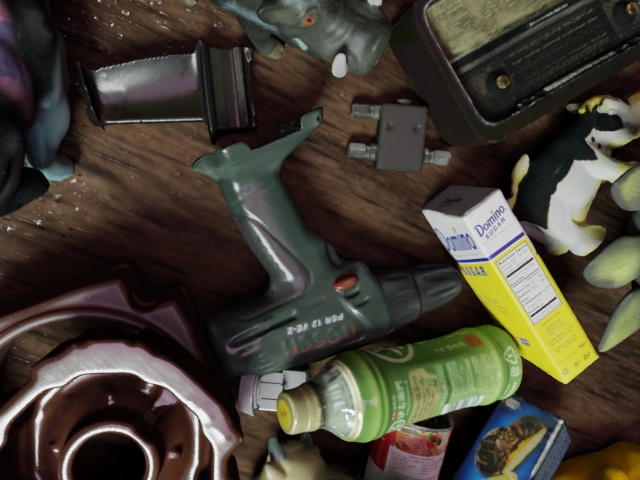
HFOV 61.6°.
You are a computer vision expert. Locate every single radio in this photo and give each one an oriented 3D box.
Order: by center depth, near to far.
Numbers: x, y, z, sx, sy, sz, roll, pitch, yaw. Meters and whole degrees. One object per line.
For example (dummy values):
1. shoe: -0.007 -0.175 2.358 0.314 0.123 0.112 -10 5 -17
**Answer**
1. radio: 0.187 -0.182 0.460 0.230 0.073 0.131 -30 102 -5

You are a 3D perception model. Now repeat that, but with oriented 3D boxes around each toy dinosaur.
1. toy dinosaur: 0.318 0.028 0.456 0.198 0.105 0.470 -36 114 -20

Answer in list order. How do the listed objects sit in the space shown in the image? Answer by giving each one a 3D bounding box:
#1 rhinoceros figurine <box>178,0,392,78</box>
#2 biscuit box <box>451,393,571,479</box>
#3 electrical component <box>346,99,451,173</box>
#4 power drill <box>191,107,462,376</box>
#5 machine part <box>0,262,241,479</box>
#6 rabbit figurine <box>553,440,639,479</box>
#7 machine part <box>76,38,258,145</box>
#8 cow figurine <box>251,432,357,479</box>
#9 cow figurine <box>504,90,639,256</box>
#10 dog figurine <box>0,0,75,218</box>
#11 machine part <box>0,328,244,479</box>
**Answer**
1. rhinoceros figurine: -0.035 -0.188 0.401 0.190 0.112 0.073 30 90 -5
2. biscuit box: 0.150 0.241 0.485 0.202 0.059 0.062 -51 135 -17
3. electrical component: 0.071 -0.092 0.476 0.094 0.021 0.063 6 97 -3
4. power drill: -0.001 -0.001 0.454 0.232 0.086 0.207 -23 108 -15
5. machine part: -0.181 0.134 0.432 0.201 0.087 0.200 -21 101 -8
6. rabbit figurine: 0.283 0.276 0.492 0.162 0.173 0.121 6 101 -15
7. machine part: -0.121 -0.117 0.433 0.139 0.039 0.084 -4 104 -11
8. cow figurine: 0.016 0.232 0.445 0.195 0.085 0.127 -2 80 31
9. cow figurine: 0.235 -0.075 0.490 0.098 0.068 0.167 30 91 -7
10. dog figurine: -0.223 -0.140 0.345 0.108 0.192 0.219 12 111 -6
11. machine part: -0.141 0.148 0.369 0.179 0.056 0.179 -1 97 -10
